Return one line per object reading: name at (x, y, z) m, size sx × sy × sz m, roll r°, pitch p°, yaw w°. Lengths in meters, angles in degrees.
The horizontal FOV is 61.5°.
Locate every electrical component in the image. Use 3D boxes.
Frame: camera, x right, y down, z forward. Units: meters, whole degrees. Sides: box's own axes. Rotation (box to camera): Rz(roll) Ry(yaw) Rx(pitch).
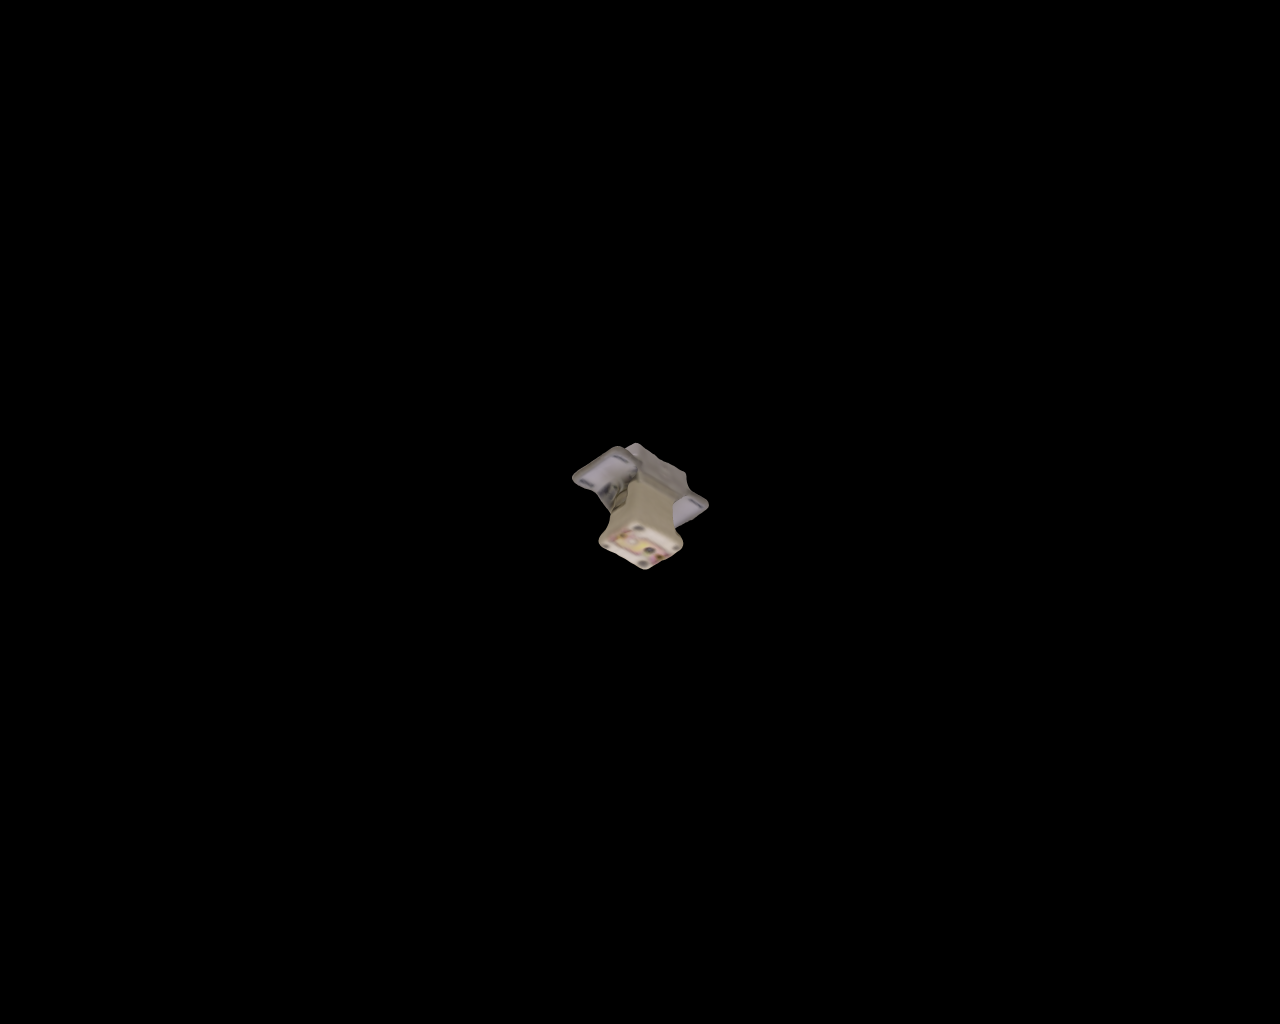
electrical component at (0.001, -0.003, 0.650) m, size 0.081 × 0.064 × 0.042 m, roll 29°, pitch -46°, yaw -33°
